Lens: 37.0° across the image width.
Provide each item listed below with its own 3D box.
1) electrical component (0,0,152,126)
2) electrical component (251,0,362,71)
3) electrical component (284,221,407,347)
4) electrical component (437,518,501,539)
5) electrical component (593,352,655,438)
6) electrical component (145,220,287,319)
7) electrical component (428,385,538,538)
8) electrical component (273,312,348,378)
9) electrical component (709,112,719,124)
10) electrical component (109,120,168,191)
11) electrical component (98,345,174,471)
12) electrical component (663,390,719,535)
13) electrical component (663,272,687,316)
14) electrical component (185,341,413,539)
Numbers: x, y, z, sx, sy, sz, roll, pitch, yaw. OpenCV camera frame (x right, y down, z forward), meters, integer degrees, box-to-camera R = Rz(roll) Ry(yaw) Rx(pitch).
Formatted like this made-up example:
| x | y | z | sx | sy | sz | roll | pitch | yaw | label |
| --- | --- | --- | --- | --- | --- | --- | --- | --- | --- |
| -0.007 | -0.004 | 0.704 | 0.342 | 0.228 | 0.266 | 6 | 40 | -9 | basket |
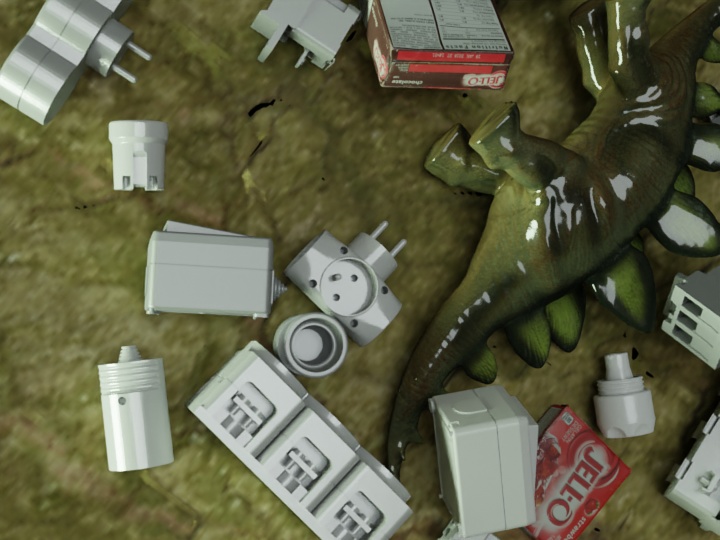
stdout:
| x | y | z | sx | sy | sz | roll | pitch | yaw | label |
| --- | --- | --- | --- | --- | --- | --- | --- | --- | --- |
| -0.179 | -0.156 | 0.732 | 0.074 | 0.052 | 0.138 | 32 | 80 | -9 | electrical component |
| -0.037 | -0.181 | 0.773 | 0.064 | 0.042 | 0.081 | 32 | 81 | -13 | electrical component |
| 0.000 | 0.000 | 0.767 | 0.077 | 0.044 | 0.079 | 44 | 78 | -7 | electrical component |
| 0.083 | 0.209 | 0.773 | 0.055 | 0.048 | 0.066 | 38 | 79 | 0 | electrical component |
| 0.197 | 0.093 | 0.808 | 0.043 | 0.043 | 0.062 | -7 | 87 | -14 | electrical component |
| -0.097 | 0.001 | 0.735 | 0.096 | 0.062 | 0.061 | 3 | 85 | -13 | electrical component |
| 0.087 | 0.134 | 0.734 | 0.061 | 0.061 | 0.096 | -9 | 107 | -8 | electrical component |
| -0.036 | 0.052 | 0.750 | 0.045 | 0.055 | 0.045 | 1 | 86 | -13 | electrical component |
| 0.338 | -0.108 | 0.817 | 0.056 | 0.109 | 0.108 | -31 | 94 | -37 | electrical component |
| -0.152 | -0.078 | 0.740 | 0.040 | 0.040 | 0.046 | 0 | 92 | -13 | electrical component |
| -0.152 | 0.091 | 0.726 | 0.043 | 0.043 | 0.081 | -6 | 87 | -13 | electrical component |
| 0.287 | 0.135 | 0.814 | 0.063 | 0.078 | 0.121 | 33 | 79 | 13 | electrical component |
| 0.278 | 0.031 | 0.817 | 0.081 | 0.042 | 0.064 | 34 | 52 | 27 | electrical component |
| -0.041 | 0.123 | 0.726 | 0.150 | 0.089 | 0.061 | 46 | 78 | -7 | electrical component |
